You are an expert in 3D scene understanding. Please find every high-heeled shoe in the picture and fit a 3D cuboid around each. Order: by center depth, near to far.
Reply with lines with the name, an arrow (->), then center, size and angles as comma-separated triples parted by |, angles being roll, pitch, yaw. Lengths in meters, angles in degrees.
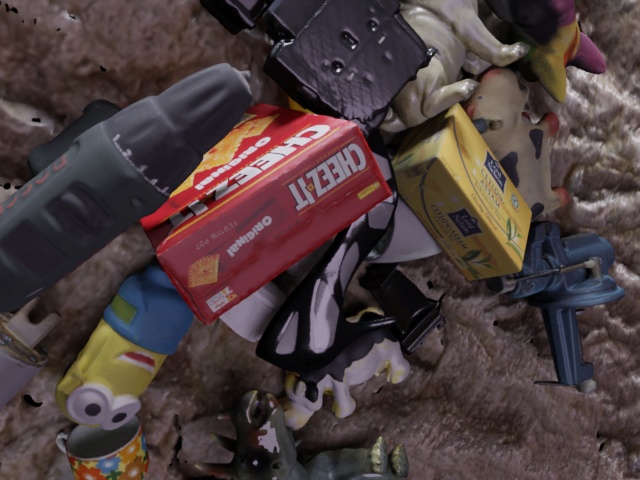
high-heeled shoe -> -0.001, -0.002, 0.520 | 0.145, 0.086, 0.248 | -6, 88, -12

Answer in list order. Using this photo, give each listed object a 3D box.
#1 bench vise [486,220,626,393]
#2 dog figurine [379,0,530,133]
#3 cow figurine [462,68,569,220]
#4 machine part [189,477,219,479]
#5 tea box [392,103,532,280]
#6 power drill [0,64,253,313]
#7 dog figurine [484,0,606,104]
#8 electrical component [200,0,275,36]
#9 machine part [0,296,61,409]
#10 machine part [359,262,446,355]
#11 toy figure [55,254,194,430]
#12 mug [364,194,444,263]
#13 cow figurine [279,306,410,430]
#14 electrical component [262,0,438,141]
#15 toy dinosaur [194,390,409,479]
bench vise -> 0.319, 0.090, 0.710 | 0.223, 0.129, 0.240 | -12, 92, -41
dog figurine -> 0.091, -0.228, 0.546 | 0.172, 0.121, 0.190 | -39, 103, -13
cow figurine -> 0.219, -0.107, 0.640 | 0.127, 0.086, 0.194 | -29, 116, -21
machine part -> -0.161, 0.369, 0.625 | 0.179, 0.056, 0.179 | -7, 109, -21
tea box -> 0.156, -0.048, 0.581 | 0.169, 0.068, 0.098 | 45, 50, -24
power drill -> -0.162, -0.055, 0.413 | 0.232, 0.207, 0.085 | -42, 123, -5
dog figurine -> 0.243, -0.258, 0.555 | 0.108, 0.192, 0.219 | -37, 102, -17
electrical component -> -0.051, -0.245, 0.479 | 0.047, 0.075, 0.119 | 40, 85, -28
machine part -> -0.329, 0.142, 0.468 | 0.243, 0.079, 0.079 | -45, 118, -5
machine part -> 0.102, 0.081, 0.667 | 0.084, 0.039, 0.138 | -38, 119, -3
toy figure -> -0.181, 0.097, 0.521 | 0.082, 0.089, 0.180 | 31, 82, -15
mug -> 0.095, -0.023, 0.617 | 0.107, 0.081, 0.109 | 9, 72, -36
cow figurine -> 0.015, 0.150, 0.630 | 0.167, 0.068, 0.098 | -28, 115, -14
electrical component -> 0.018, -0.164, 0.464 | 0.134, 0.058, 0.115 | 39, 83, -17
toy dinosaur -> 0.008, 0.307, 0.641 | 0.192, 0.131, 0.404 | -10, 144, 18
